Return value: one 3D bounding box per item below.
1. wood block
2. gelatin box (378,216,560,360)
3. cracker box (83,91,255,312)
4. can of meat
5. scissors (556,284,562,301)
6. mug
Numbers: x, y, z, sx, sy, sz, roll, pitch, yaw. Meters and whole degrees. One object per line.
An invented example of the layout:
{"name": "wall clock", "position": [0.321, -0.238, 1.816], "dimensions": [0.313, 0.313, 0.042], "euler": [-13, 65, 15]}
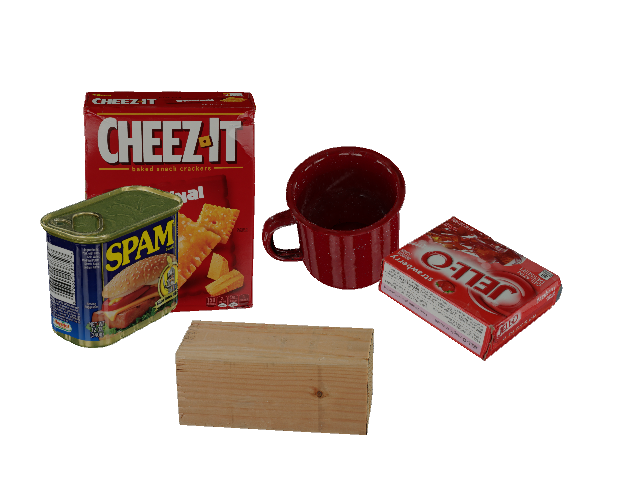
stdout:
{"name": "wood block", "position": [-0.048, 0.150, 1.175], "dimensions": [0.206, 0.091, 0.090], "euler": [2, 22, 6]}
{"name": "gelatin box", "position": [0.093, 0.027, 0.672], "dimensions": [0.089, 0.030, 0.073], "euler": [33, 45, 32]}
{"name": "cracker box", "position": [-0.147, -0.035, 1.055], "dimensions": [0.164, 0.214, 0.072], "euler": [-1, 21, -9]}
{"name": "can of meat", "position": [-0.143, 0.017, 0.745], "dimensions": [0.058, 0.084, 0.101], "euler": [16, 26, 29]}
{"name": "scissors", "position": [0.171, 0.052, 1.084], "dimensions": [0.201, 0.016, 0.096], "euler": [-11, 37, -44]}
{"name": "mug", "position": [0.011, -0.011, 0.854], "dimensions": [0.117, 0.093, 0.081], "euler": [-17, -38, -8]}
